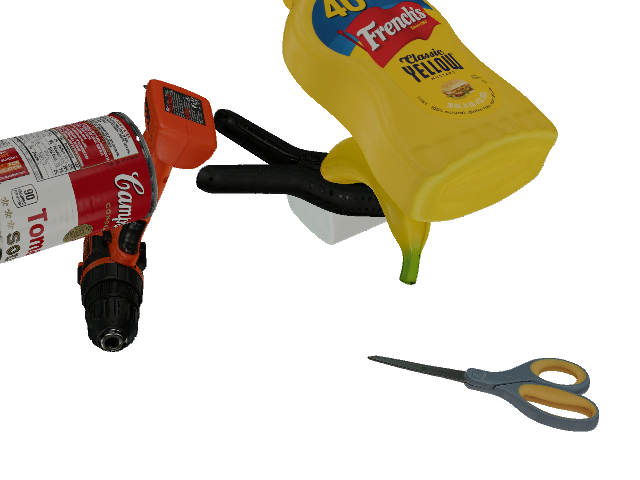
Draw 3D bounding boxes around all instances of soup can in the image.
[{"bbox_3d":[-0.157,-0.031,0.627,0.102,0.068,0.069,-20,11,-32],"label":"soup can"}]

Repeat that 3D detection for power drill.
[{"bbox_3d":[-0.148,-0.024,0.875,0.057,0.188,0.184,19,28,-24],"label":"power drill"}]

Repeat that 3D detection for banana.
[{"bbox_3d":[0.040,-0.043,0.792,0.037,0.070,0.198,23,17,-25],"label":"banana"}]

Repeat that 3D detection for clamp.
[{"bbox_3d":[-0.019,-0.061,1.022,0.210,0.036,0.164,19,27,-1],"label":"clamp"}]

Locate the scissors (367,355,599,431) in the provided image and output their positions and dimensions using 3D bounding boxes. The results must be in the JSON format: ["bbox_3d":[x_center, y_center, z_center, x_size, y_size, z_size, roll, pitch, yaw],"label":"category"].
[{"bbox_3d":[0.152,0.116,0.946,0.202,0.016,0.096,19,32,21],"label":"scissors"}]

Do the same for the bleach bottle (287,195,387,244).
[{"bbox_3d":[0.092,-0.079,1.217,0.250,0.068,0.103,-23,44,-24],"label":"bleach bottle"}]

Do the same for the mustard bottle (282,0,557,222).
[{"bbox_3d":[0.035,-0.098,0.583,0.096,0.192,0.058,-21,-32,-29],"label":"mustard bottle"}]
